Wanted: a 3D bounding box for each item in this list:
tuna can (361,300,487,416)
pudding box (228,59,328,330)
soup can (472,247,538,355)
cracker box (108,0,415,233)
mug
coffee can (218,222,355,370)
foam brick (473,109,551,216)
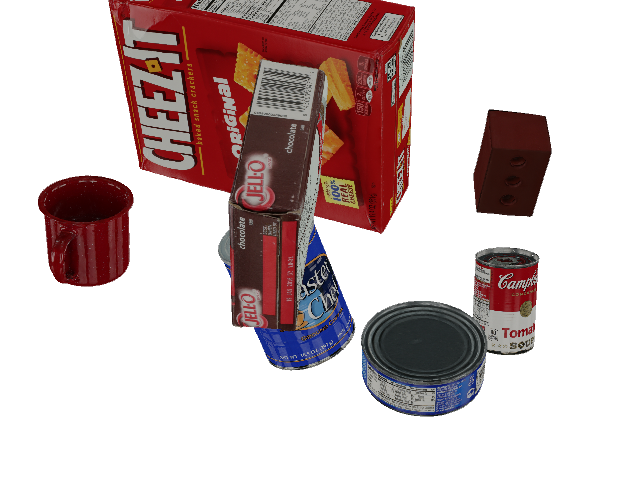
[{"bbox_3d":[0.071,0.081,0.734,0.086,0.034,0.086,-1,35,1],"label":"tuna can"},{"bbox_3d":[-0.022,-0.024,0.552,0.039,0.113,0.090,8,-43,3],"label":"pudding box"},{"bbox_3d":[0.201,0.066,1.161,0.068,0.102,0.068,0,16,0],"label":"soup can"},{"bbox_3d":[-0.041,-0.107,0.796,0.214,0.164,0.072,15,46,17],"label":"cracker box"},{"bbox_3d":[-0.237,-0.001,1.065,0.093,0.081,0.117,10,34,8],"label":"mug"},{"bbox_3d":[-0.034,0.049,1.112,0.103,0.140,0.103,-17,29,9],"label":"coffee can"},{"bbox_3d":[0.168,-0.068,0.941,0.053,0.078,0.051,5,45,0],"label":"foam brick"}]
